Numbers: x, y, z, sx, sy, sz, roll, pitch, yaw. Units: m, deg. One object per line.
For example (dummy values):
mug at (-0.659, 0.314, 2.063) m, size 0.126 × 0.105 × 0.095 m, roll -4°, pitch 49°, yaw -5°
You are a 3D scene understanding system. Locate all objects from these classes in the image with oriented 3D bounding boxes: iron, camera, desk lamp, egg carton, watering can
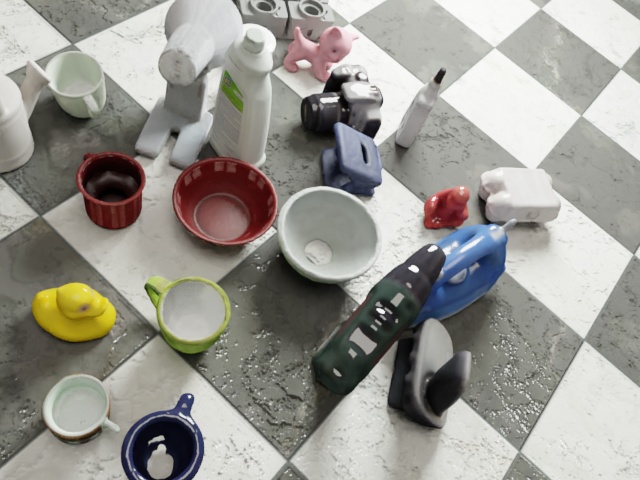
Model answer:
iron at (0.200, 0.050, 0.893) m, size 0.259 × 0.141 × 0.118 m, roll -30°, pitch 73°, yaw -29°
camera at (0.035, -0.253, 1.040) m, size 0.137 × 0.100 × 0.143 m, roll -8°, pitch 64°, yaw -21°
desk lamp at (-0.205, -0.256, 0.900) m, size 0.118 × 0.213 × 0.203 m, roll 17°, pitch 58°, yaw -7°
egg carton at (0.370, -0.080, 1.064) m, size 0.150 × 0.069 × 0.107 m, roll -1°, pitch 62°, yaw -18°
watering can at (-0.462, -0.194, 0.796) m, size 0.101 × 0.194 × 0.173 m, roll 26°, pitch 57°, yaw -1°

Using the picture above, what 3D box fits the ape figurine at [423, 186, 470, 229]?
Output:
ape figurine at (0.227, -0.062, 0.996) m, size 0.078 × 0.092 × 0.076 m, roll 32°, pitch 57°, yaw 3°

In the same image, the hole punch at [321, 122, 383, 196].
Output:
hole punch at (0.062, -0.141, 0.990) m, size 0.101 × 0.091 × 0.108 m, roll 1°, pitch 61°, yaw -16°

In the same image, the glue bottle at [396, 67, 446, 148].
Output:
glue bottle at (0.188, -0.248, 1.041) m, size 0.037 × 0.173 × 0.078 m, roll 22°, pitch 57°, yaw -3°

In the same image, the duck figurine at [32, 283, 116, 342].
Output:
duck figurine at (-0.321, 0.084, 0.745) m, size 0.104 × 0.086 × 0.077 m, roll 15°, pitch 58°, yaw -9°

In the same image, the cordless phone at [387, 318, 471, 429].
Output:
cordless phone at (0.172, 0.170, 0.790) m, size 0.094 × 0.185 × 0.147 m, roll 16°, pitch 58°, yaw -8°

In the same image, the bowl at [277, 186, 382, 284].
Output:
bowl at (0.008, 0.003, 0.901) m, size 0.168 × 0.074 × 0.167 m, roll 8°, pitch 59°, yaw -13°

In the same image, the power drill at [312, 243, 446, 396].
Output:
power drill at (0.067, 0.120, 0.772) m, size 0.075 × 0.208 × 0.230 m, roll 39°, pitch 58°, yaw 7°

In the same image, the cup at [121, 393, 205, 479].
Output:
cup at (-0.184, 0.248, 0.689) m, size 0.092 × 0.095 × 0.118 m, roll 22°, pitch 57°, yaw -4°

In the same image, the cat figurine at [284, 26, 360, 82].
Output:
cat figurine at (0.005, -0.370, 1.087) m, size 0.128 × 0.117 × 0.067 m, roll 13°, pitch 58°, yaw -10°
